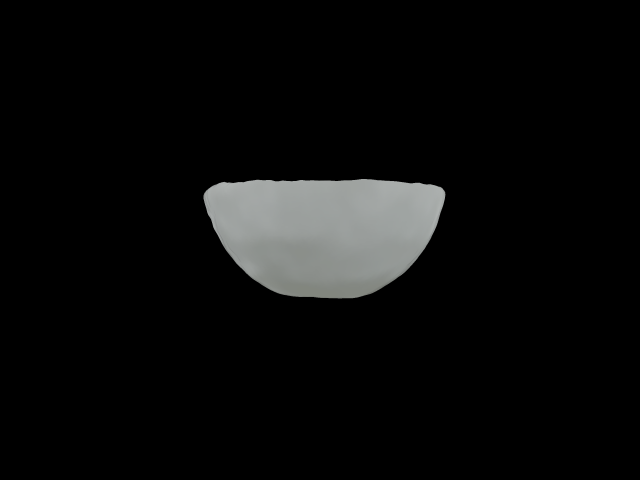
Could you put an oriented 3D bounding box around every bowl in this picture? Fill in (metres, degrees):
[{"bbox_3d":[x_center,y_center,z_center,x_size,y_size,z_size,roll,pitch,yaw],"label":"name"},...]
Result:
[{"bbox_3d":[0.004,0.001,0.400,0.167,0.075,0.167,0,0,0],"label":"bowl"}]
